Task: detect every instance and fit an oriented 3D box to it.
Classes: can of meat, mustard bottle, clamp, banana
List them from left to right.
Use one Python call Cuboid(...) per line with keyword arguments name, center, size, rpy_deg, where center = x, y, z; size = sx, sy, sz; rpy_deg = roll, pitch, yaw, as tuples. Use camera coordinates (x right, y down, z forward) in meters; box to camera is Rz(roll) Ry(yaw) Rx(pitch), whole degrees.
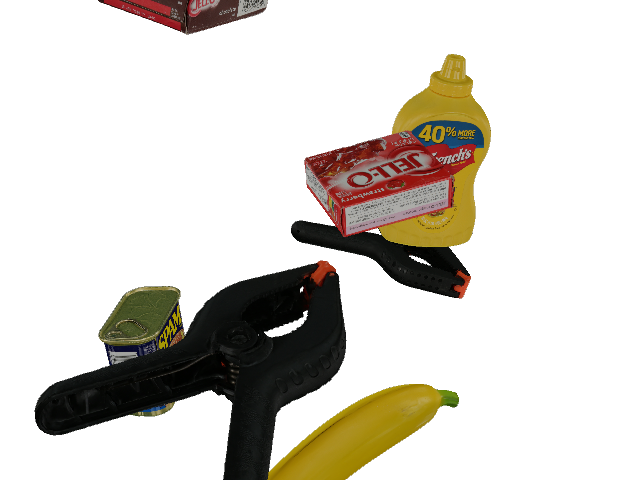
Cuboid(name="can of meat", center=(-0.160, 0.103, 0.996), size=(0.057, 0.084, 0.102), rpy_deg=(-2, 25, 11))
Cuboid(name="clamp", center=(-0.035, 0.067, 0.510), size=(0.120, 0.039, 0.171), rpy_deg=(33, 48, 29))
Cuboid(name="banana", center=(0.010, 0.152, 0.714), size=(0.197, 0.069, 0.037), rpy_deg=(-35, 43, -4))
Cuboid(name="clamp", center=(0.079, 0.007, 1.263), size=(0.210, 0.036, 0.164), rpy_deg=(37, 41, 26))
Cuboid(name="mustard bottle", center=(0.116, -0.088, 1.047), size=(0.096, 0.192, 0.058), rpy_deg=(3, 27, -9))

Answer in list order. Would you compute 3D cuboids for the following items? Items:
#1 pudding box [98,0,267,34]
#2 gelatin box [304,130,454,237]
Cuboid(name="pudding box", center=(-0.105, -0.201, 0.841), size=(0.090, 0.039, 0.113), rpy_deg=(24, 29, 23))
Cuboid(name="gelatin box", center=(0.042, -0.043, 0.774), size=(0.089, 0.030, 0.073), rpy_deg=(-16, 38, -14))
